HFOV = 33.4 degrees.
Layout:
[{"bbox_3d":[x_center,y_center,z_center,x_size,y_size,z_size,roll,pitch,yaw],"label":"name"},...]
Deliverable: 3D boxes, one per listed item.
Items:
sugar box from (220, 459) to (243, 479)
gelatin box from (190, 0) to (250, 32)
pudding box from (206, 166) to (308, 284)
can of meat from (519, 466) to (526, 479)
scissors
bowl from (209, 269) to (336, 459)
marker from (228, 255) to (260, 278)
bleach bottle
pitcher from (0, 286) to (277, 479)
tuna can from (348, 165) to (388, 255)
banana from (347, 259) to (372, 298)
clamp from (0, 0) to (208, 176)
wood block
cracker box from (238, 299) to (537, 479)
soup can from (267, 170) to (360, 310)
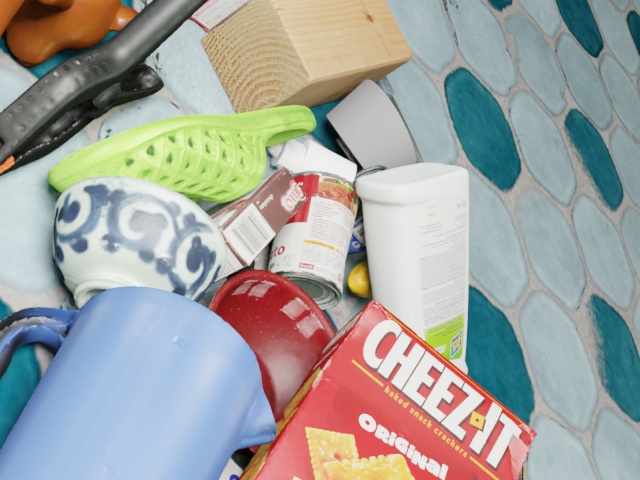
[{"bbox_3d":[-0.042,0.239,0.743,0.176,0.048,0.093,51,36,-19],"label":"sugar box"},{"bbox_3d":[-0.080,-0.242,0.971,0.030,0.089,0.073,32,46,-33],"label":"gelatin box"},{"bbox_3d":[-0.071,-0.004,0.827,0.039,0.090,0.113,55,36,-10],"label":"pudding box"},{"bbox_3d":[0.148,0.228,0.993,0.083,0.058,0.102,42,40,-32],"label":"can of meat"},{"bbox_3d":[0.057,-0.174,1.174,0.096,0.016,0.202,0,69,-51],"label":"scissors"},{"bbox_3d":[-0.045,0.106,0.817,0.161,0.055,0.162,31,46,-38],"label":"bowl"},{"bbox_3d":[-0.054,-0.003,0.910,0.020,0.020,0.121,46,37,-23],"label":"marker"},{"bbox_3d":[0.087,0.063,0.948,0.102,0.068,0.251,-15,110,-38],"label":"bleach bottle"},{"bbox_3d":[-0.143,0.147,0.615,0.145,0.149,0.242,62,34,-30],"label":"pitcher"},{"bbox_3d":[0.040,-0.027,0.992,0.033,0.086,0.086,47,37,-25],"label":"tuna can"},{"bbox_3d":[0.065,0.005,1.039,0.069,0.037,0.197,62,32,-28],"label":"banana"},{"bbox_3d":[-0.162,-0.108,0.766,0.036,0.165,0.209,47,62,1],"label":"clamp"},{"bbox_3d":[-0.006,-0.184,1.031,0.205,0.090,0.091,-25,88,-56],"label":"wood block"},{"bbox_3d":[0.042,0.168,0.737,0.164,0.072,0.213,40,47,-2],"label":"cracker box"},{"bbox_3d":[-0.006,0.001,0.915,0.068,0.069,0.102,34,54,-36],"label":"soup can"}]
